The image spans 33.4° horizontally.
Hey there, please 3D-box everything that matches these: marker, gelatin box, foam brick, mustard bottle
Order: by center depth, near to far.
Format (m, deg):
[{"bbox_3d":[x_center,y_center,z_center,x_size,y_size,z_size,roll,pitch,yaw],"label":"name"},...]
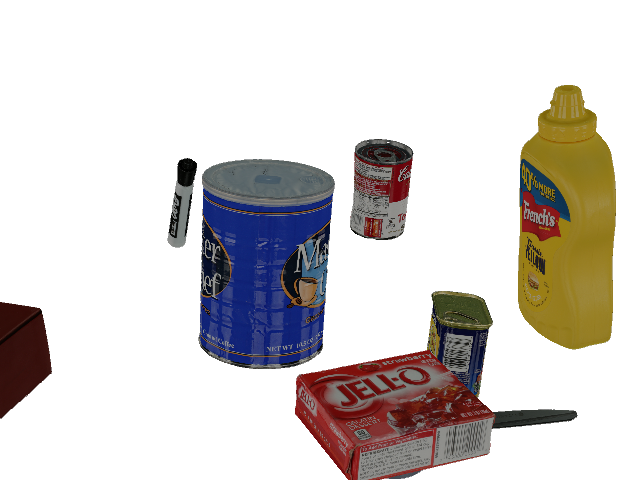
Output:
[{"bbox_3d":[0.040,0.096,0.593,0.089,0.030,0.073,-7,27,-24],"label":"gelatin box"},{"bbox_3d":[-0.226,0.082,0.713,0.053,0.051,0.078,7,29,23],"label":"foam brick"},{"bbox_3d":[0.182,-0.022,0.791,0.058,0.192,0.096,-11,27,-11],"label":"mustard bottle"},{"bbox_3d":[-0.138,-0.038,1.068,0.020,0.020,0.121,0,-39,-15],"label":"marker"}]

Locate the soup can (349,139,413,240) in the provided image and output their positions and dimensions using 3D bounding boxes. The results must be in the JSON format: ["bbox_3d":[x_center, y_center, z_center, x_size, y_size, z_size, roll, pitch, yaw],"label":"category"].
[{"bbox_3d":[0.070,-0.059,1.257,0.068,0.102,0.068,3,28,-2],"label":"soup can"}]

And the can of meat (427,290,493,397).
[{"bbox_3d":[0.141,0.109,1.112,0.057,0.084,0.102,6,15,0],"label":"can of meat"}]

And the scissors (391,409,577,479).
[{"bbox_3d":[0.117,0.165,0.886,0.202,0.016,0.096,7,39,1],"label":"scissors"}]

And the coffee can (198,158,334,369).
[{"bbox_3d":[-0.044,0.016,0.846,0.103,0.140,0.103,3,20,-1],"label":"coffee can"}]
